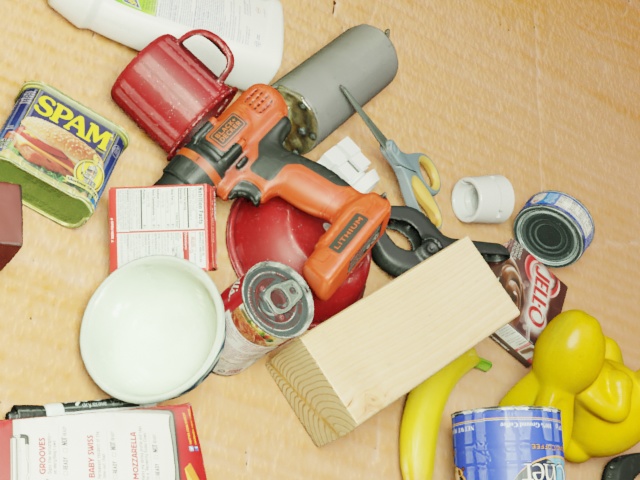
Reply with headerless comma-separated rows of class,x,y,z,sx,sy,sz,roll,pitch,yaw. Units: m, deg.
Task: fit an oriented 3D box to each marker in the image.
marker,-0.185,0.134,0.831,0.120,0.020,0.020,2,65,-36

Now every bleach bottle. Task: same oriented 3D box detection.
bleach bottle,-0.159,-0.224,1.025,0.250,0.068,0.102,17,51,-25

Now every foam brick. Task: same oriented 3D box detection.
foam brick,-0.264,-0.006,0.811,0.051,0.078,0.053,8,61,-35

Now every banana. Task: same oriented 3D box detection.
banana,0.115,0.158,1.026,0.069,0.037,0.197,44,48,-6

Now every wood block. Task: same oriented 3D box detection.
wood block,0.068,0.090,0.967,0.205,0.090,0.091,-29,82,-31

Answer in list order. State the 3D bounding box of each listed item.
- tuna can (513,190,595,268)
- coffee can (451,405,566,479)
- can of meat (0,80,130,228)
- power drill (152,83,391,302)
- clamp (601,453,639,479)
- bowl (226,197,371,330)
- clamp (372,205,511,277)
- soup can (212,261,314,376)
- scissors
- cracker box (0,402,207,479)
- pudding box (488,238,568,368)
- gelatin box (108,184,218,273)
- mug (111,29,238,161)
tuna can,0.262,-0.011,1.199,0.086,0.086,0.033,49,48,-4
coffee can,0.174,0.228,0.971,0.102,0.103,0.140,10,70,-32
can of meat,-0.222,-0.070,0.894,0.102,0.058,0.084,31,54,-19
power drill,-0.047,-0.031,0.943,0.188,0.057,0.184,38,71,11
clamp,0.321,0.296,1.102,0.209,0.036,0.164,-31,86,-43
bowl,-0.007,0.001,1.014,0.161,0.055,0.162,18,56,-29
clamp,0.116,0.012,1.095,0.171,0.039,0.120,41,52,-2
soup can,-0.060,0.069,0.903,0.068,0.102,0.068,17,56,-28
scissors,0.081,-0.098,1.119,0.201,0.016,0.096,59,32,-23
cracker box,-0.181,0.210,0.756,0.213,0.072,0.164,0,65,-35
pudding box,0.216,0.067,1.152,0.090,0.039,0.113,39,49,-14
gelatin box,-0.131,-0.009,0.896,0.030,0.089,0.073,4,85,-81
mug,-0.128,-0.140,0.968,0.081,0.117,0.093,44,21,-2
